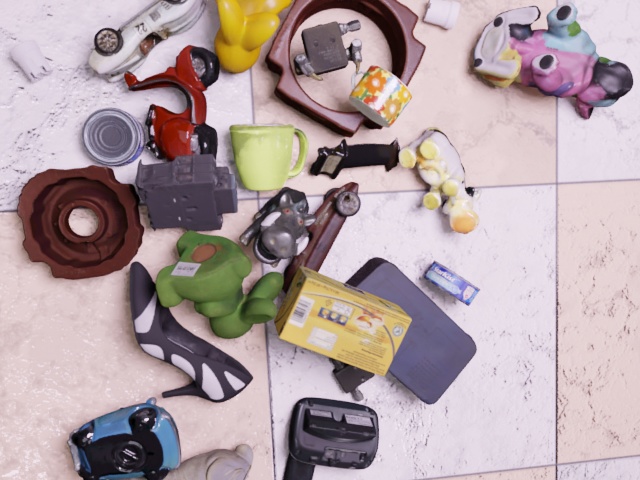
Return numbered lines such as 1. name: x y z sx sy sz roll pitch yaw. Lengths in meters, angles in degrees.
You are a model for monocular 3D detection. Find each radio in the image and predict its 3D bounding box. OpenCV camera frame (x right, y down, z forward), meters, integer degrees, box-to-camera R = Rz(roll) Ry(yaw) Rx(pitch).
1. radio: 0.131 0.141 0.863 0.229 0.073 0.131 43 89 -10

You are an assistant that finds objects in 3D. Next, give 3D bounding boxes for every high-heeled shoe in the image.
1. high-heeled shoe: -0.196 0.139 0.821 0.145 0.086 0.248 -14 103 -7

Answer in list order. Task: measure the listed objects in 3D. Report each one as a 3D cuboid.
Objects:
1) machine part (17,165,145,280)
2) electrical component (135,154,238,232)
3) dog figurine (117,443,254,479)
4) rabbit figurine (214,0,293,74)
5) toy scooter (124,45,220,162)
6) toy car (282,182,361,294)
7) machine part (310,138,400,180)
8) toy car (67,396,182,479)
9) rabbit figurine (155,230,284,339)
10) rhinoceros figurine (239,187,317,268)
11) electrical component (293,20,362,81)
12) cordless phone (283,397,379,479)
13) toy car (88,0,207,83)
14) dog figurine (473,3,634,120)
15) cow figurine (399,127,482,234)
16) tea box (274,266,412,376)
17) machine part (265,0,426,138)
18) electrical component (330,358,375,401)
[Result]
1. machine part: -0.349 -0.027 0.796 0.179 0.056 0.179 -1 97 -8
2. electrical component: -0.187 -0.066 0.779 0.134 0.114 0.058 -5 56 -4
3. dog figurine: -0.219 0.368 0.841 0.191 0.121 0.172 27 58 8
4. rabbit figurine: -0.099 -0.317 0.761 0.122 0.162 0.173 14 112 -20
5. toy scooter: -0.217 -0.189 0.781 0.135 0.075 0.183 5 105 1
6. toy car: -0.002 -0.002 0.821 0.053 0.089 0.202 26 94 -13
7. machine part: 0.056 -0.126 0.829 0.139 0.084 0.039 -7 66 -15
8. toy car: -0.286 0.298 0.814 0.162 0.103 0.109 -11 101 0
9. rabbit figurine: -0.134 0.077 0.800 0.159 0.121 0.170 -4 132 12
10. rhinoceros figurine: -0.052 -0.019 0.769 0.112 0.190 0.073 -41 103 18
11. electrical component: 0.012 -0.256 0.733 0.102 0.045 0.078 -10 99 -5
12. cordless phone: 0.014 0.356 0.878 0.147 0.089 0.184 11 106 -8
13. toy car: -0.242 -0.302 0.770 0.202 0.073 0.056 -37 96 -1
14. dog figurine: 0.368 -0.264 0.837 0.219 0.192 0.108 16 91 -43
15. cow figurine: 0.200 -0.093 0.844 0.068 0.098 0.167 -24 104 40
16. tea box: 0.032 0.115 0.767 0.169 0.068 0.098 25 96 -16
17. machine part: 0.036 -0.270 0.800 0.201 0.087 0.201 28 94 -8
18. electrical component: 0.058 0.218 0.886 0.063 0.021 0.094 -31 98 -3
